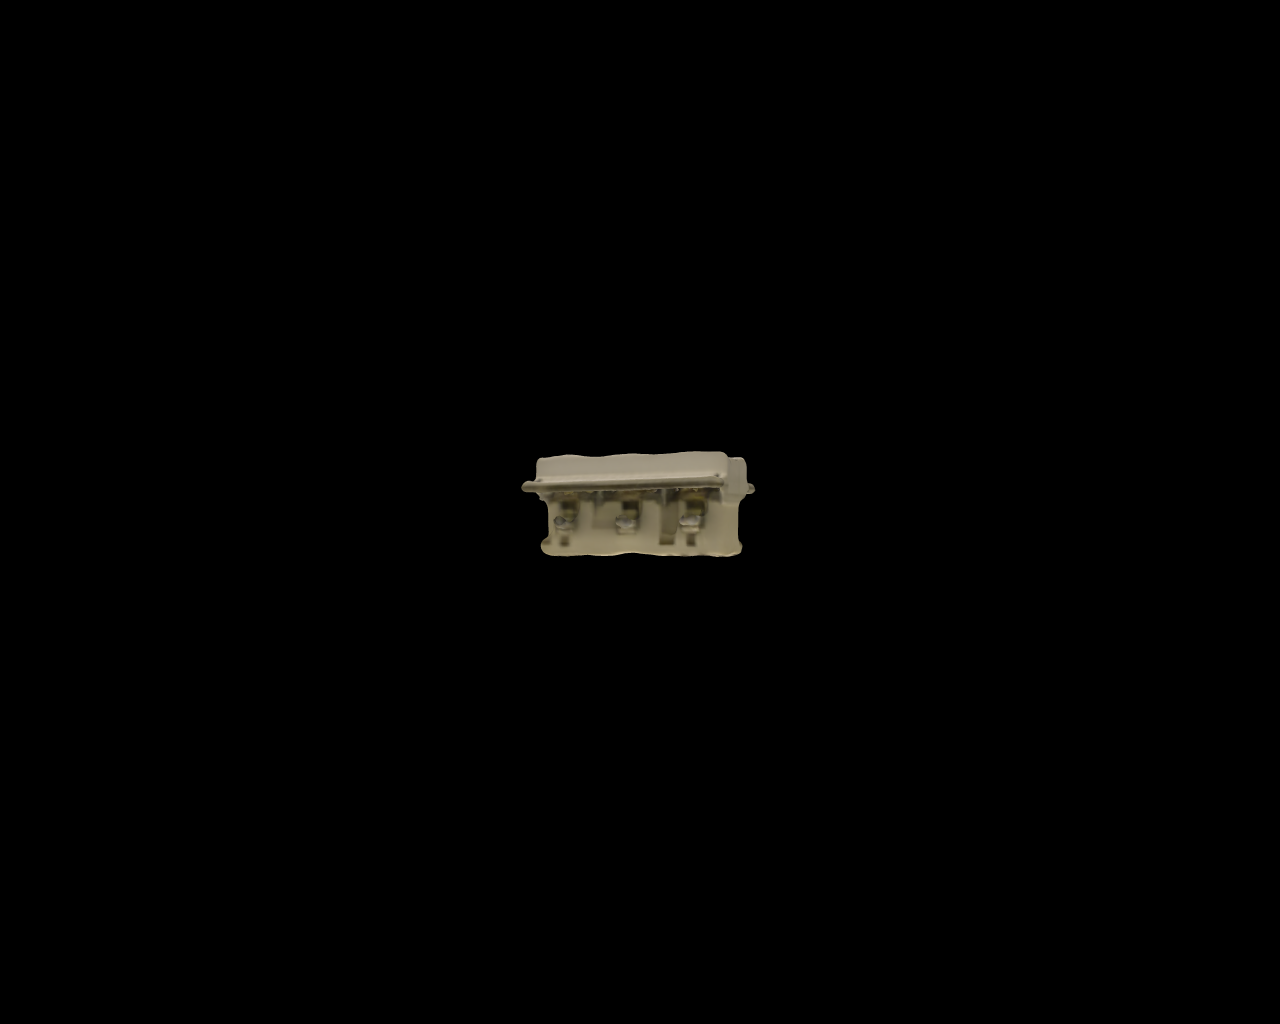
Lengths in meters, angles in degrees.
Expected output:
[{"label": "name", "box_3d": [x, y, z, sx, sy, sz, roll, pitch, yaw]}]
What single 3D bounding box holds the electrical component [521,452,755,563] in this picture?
[{"label": "electrical component", "box_3d": [0.001, -0.003, 0.650, 0.121, 0.063, 0.079, 0, 0, 21]}]
